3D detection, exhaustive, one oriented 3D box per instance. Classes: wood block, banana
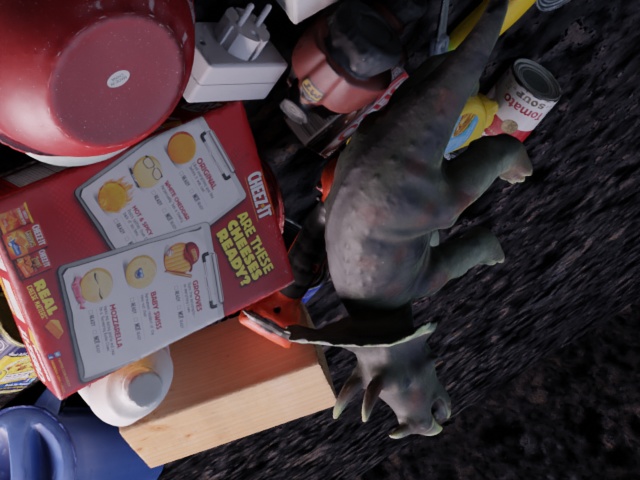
[{"bbox_3d":[-0.097,0.145,1.085,0.206,0.091,0.090,-20,142,2],"label":"wood block"},{"bbox_3d":[0.177,-0.225,0.979,0.069,0.037,0.198,-43,179,-43],"label":"banana"}]

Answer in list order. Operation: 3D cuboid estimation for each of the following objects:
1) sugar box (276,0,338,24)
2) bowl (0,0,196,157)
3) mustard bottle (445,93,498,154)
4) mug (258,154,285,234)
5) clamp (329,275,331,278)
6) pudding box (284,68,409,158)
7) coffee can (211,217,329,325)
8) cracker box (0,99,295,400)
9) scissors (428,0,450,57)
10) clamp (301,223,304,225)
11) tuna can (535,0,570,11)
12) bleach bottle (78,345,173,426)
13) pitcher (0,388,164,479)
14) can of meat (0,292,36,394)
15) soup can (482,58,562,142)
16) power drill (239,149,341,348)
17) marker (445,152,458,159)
[{"bbox_3d":[0.044,-0.233,0.765,0.176,0.048,0.093,-28,160,-11],"label":"sugar box"},{"bbox_3d":[-0.136,-0.109,0.658,0.161,0.055,0.162,-24,136,-25],"label":"bowl"},{"bbox_3d":[0.119,-0.119,1.127,0.191,0.058,0.096,-22,157,-34],"label":"mustard bottle"},{"bbox_3d":[-0.096,-0.027,0.959,0.081,0.093,0.117,-18,-170,-31],"label":"mug"},{"bbox_3d":[0.059,-0.018,1.291,0.171,0.039,0.120,-42,166,8],"label":"clamp"},{"bbox_3d":[0.028,-0.127,0.972,0.113,0.039,0.090,-38,169,9],"label":"pudding box"},{"bbox_3d":[-0.070,0.054,1.143,0.102,0.103,0.140,-12,150,-48],"label":"coffee can"},{"bbox_3d":[-0.143,-0.001,0.828,0.213,0.072,0.164,-27,115,-25],"label":"cracker box"},{"bbox_3d":[0.098,-0.161,0.970,0.096,0.016,0.202,-51,154,-23],"label":"scissors"},{"bbox_3d":[0.064,-0.041,1.152,0.164,0.036,0.210,-28,-176,-15],"label":"clamp"},{"bbox_3d":[0.233,-0.263,1.024,0.086,0.034,0.086,-31,160,-13],"label":"tuna can"},{"bbox_3d":[-0.171,0.104,0.942,0.102,0.068,0.251,-56,-163,-9],"label":"bleach bottle"},{"bbox_3d":[-0.272,0.242,1.225,0.149,0.145,0.242,-28,166,14],"label":"pitcher"},{"bbox_3d":[-0.279,0.095,0.961,0.084,0.057,0.102,-41,160,19],"label":"can of meat"},{"bbox_3d":[0.217,-0.147,1.209,0.068,0.068,0.102,-16,153,-44],"label":"soup can"},{"bbox_3d":[-0.007,0.001,1.008,0.188,0.057,0.184,-62,179,6],"label":"power drill"},{"bbox_3d":[0.140,-0.101,1.261,0.020,0.020,0.121,-42,159,17],"label":"marker"}]
